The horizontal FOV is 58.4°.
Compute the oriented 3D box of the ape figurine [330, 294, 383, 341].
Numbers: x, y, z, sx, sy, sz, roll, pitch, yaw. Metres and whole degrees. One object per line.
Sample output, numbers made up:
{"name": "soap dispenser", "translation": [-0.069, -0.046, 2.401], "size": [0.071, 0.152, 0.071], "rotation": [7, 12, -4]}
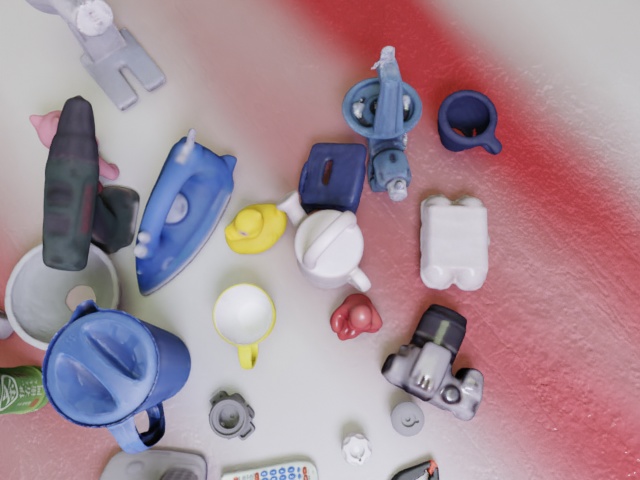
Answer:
{"name": "ape figurine", "translation": [0.056, 0.115, 0.850], "size": [0.077, 0.092, 0.076], "rotation": [18, 79, 4]}

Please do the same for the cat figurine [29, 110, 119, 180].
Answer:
{"name": "cat figurine", "translation": [-0.386, -0.148, 0.891], "size": [0.067, 0.118, 0.127], "rotation": [-38, 81, -7]}

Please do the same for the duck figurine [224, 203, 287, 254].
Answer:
{"name": "duck figurine", "translation": [-0.101, -0.025, 0.882], "size": [0.104, 0.086, 0.077], "rotation": [-28, 79, -6]}

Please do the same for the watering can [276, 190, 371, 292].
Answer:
{"name": "watering can", "translation": [0.006, 0.005, 0.821], "size": [0.172, 0.194, 0.101], "rotation": [24, 79, 5]}

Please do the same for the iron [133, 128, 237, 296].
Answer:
{"name": "iron", "translation": [-0.224, -0.042, 0.857], "size": [0.118, 0.141, 0.258], "rotation": [22, 79, 5]}

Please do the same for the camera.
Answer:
{"name": "camera", "translation": [0.179, 0.172, 0.834], "size": [0.143, 0.101, 0.137], "rotation": [26, 79, 5]}

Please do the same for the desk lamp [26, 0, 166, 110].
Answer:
{"name": "desk lamp", "translation": [-0.355, -0.342, 0.883], "size": [0.118, 0.213, 0.203], "rotation": [-40, 81, -8]}

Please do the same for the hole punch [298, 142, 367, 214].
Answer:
{"name": "hole punch", "translation": [0.019, -0.096, 0.895], "size": [0.101, 0.091, 0.109], "rotation": [11, 78, 2]}

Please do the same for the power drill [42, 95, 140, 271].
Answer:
{"name": "power drill", "translation": [-0.332, -0.063, 0.827], "size": [0.075, 0.208, 0.230], "rotation": [4, 78, 1]}

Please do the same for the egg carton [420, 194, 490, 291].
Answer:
{"name": "egg carton", "translation": [0.207, 0.003, 0.886], "size": [0.107, 0.069, 0.150], "rotation": [1, 78, 0]}

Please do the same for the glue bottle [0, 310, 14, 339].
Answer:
{"name": "glue bottle", "translation": [-0.506, 0.107, 0.808], "size": [0.078, 0.173, 0.037], "rotation": [27, 79, 6]}

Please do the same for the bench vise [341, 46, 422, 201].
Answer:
{"name": "bench vise", "translation": [0.111, -0.173, 0.846], "size": [0.121, 0.220, 0.207], "rotation": [-27, 79, -5]}

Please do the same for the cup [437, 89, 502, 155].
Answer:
{"name": "cup", "translation": [0.235, -0.170, 0.909], "size": [0.092, 0.095, 0.117], "rotation": [-42, 81, -8]}

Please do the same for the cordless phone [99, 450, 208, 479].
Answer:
{"name": "cordless phone", "translation": [-0.234, 0.338, 0.754], "size": [0.147, 0.185, 0.094], "rotation": [2, 78, 1]}

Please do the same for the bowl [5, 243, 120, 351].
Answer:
{"name": "bowl", "translation": [-0.375, 0.084, 0.864], "size": [0.167, 0.075, 0.167], "rotation": [0, 78, 0]}
